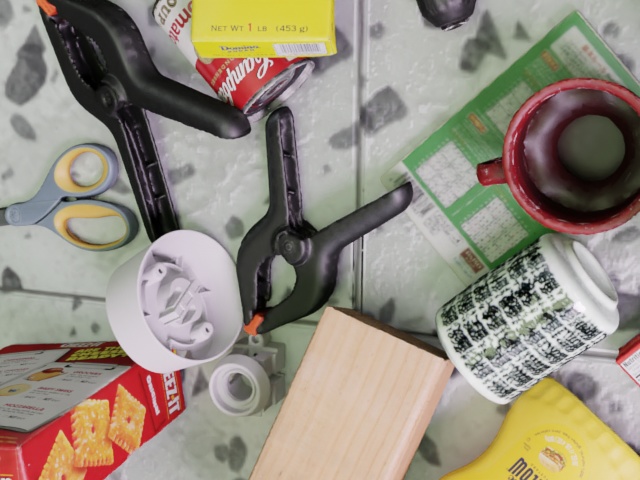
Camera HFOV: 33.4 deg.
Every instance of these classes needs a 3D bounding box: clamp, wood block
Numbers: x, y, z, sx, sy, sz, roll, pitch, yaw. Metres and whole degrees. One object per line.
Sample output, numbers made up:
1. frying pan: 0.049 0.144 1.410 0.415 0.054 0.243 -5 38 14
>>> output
1. clamp: -0.005 0.001 0.776 0.120 0.039 0.172 27 115 24
2. clamp: -0.144 -0.100 0.796 0.210 0.036 0.165 48 138 16
3. wood block: 0.011 0.158 0.745 0.090 0.090 0.206 24 90 14

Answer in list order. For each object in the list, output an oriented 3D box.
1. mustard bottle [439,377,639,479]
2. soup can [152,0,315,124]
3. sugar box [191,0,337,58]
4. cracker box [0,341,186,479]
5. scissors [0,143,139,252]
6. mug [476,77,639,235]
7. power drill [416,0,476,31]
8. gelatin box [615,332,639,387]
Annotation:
1. mustard bottle: 0.121 0.190 0.719 0.191 0.058 0.096 -45 65 -2
2. soup can: -0.061 -0.141 0.753 0.069 0.068 0.102 -41 85 23
3. sugar box: -0.034 -0.210 0.701 0.093 0.048 0.176 0 85 4
4. cracker box: -0.221 0.140 0.793 0.164 0.213 0.072 -4 102 21
5. scissors: -0.238 -0.039 0.869 0.202 0.016 0.096 10 103 18
6. mug: 0.155 -0.053 0.665 0.117 0.081 0.093 -15 96 22
7. power drill: 0.119 -0.244 0.669 0.188 0.057 0.184 -17 100 22
8. gelatin box: 0.253 0.085 0.704 0.089 0.030 0.073 47 114 5
